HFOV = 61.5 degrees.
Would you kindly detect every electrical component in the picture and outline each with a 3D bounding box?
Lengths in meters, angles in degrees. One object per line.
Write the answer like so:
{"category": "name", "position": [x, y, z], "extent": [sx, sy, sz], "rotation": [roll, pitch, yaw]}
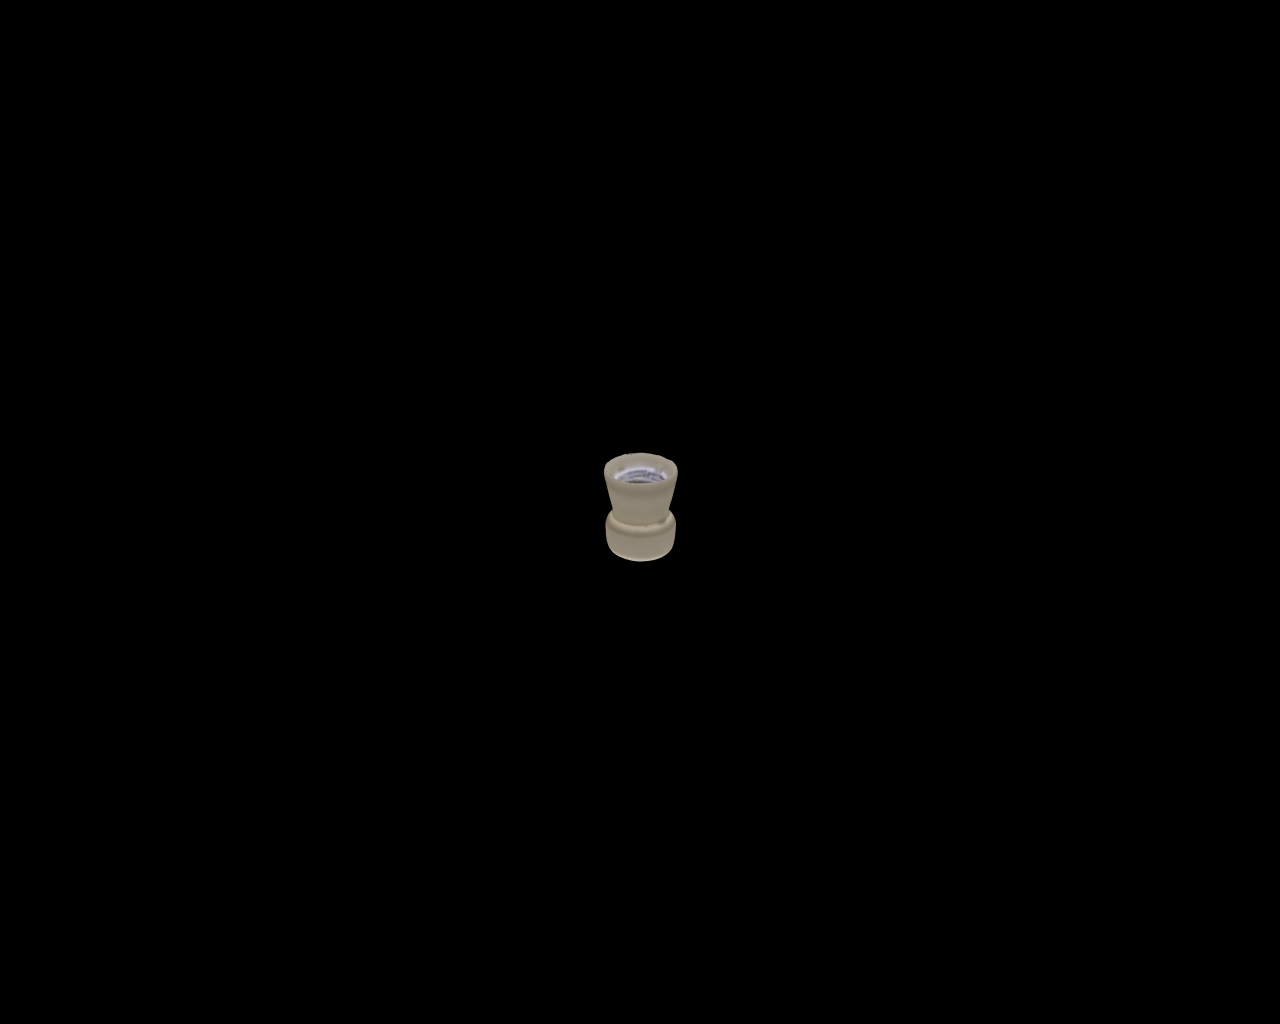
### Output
{"category": "electrical component", "position": [0.001, -0.003, 0.650], "extent": [0.045, 0.055, 0.045], "rotation": [0, 29, 0]}
